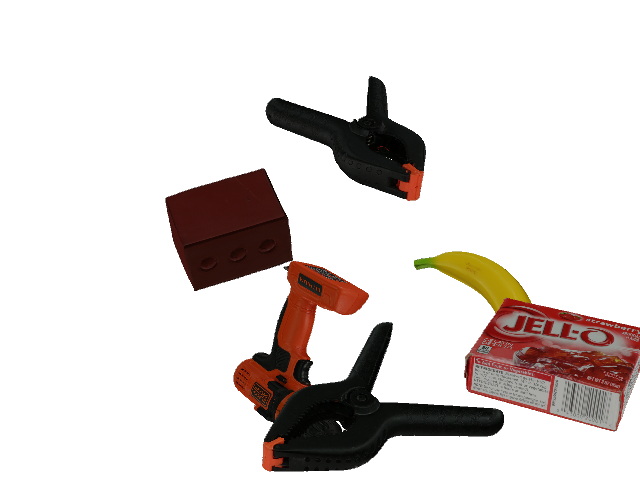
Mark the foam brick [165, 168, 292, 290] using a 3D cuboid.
[{"bbox_3d":[-0.066,-0.008,0.766,0.078,0.051,0.053,-18,-36,-9],"label":"foam brick"}]

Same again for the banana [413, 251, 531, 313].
[{"bbox_3d":[0.177,0.060,1.116,0.069,0.037,0.198,-36,39,-8],"label":"banana"}]

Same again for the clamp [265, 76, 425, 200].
[{"bbox_3d":[0.028,-0.090,0.931,0.120,0.039,0.171,-15,39,-14],"label":"clamp"}]

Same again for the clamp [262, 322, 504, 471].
[{"bbox_3d":[0.045,0.152,0.927,0.209,0.036,0.165,-25,42,-37],"label":"clamp"}]

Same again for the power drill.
[{"bbox_3d":[-0.014,0.131,1.230,0.057,0.188,0.185,15,10,-45],"label":"power drill"}]

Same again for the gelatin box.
[{"bbox_3d":[0.137,0.068,0.616,0.089,0.030,0.073,13,29,23],"label":"gelatin box"}]
